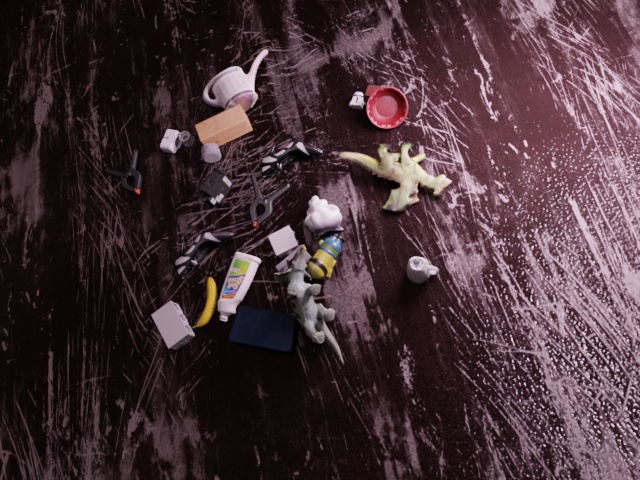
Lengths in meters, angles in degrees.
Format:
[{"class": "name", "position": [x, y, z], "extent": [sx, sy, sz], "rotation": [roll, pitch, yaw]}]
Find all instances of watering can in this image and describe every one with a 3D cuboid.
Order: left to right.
[{"class": "watering can", "position": [-0.337, -0.668, 2.206], "extent": [0.347, 0.102, 0.228], "rotation": [-32, 66, 1]}]

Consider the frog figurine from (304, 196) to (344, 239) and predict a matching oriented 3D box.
[{"class": "frog figurine", "position": [0.006, -0.095, 1.890], "extent": [0.136, 0.122, 0.161], "rotation": [-24, 76, 25]}]

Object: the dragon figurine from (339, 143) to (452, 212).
[{"class": "dragon figurine", "position": [0.271, -0.222, 1.890], "extent": [0.410, 0.121, 0.245], "rotation": [-2, 76, 14]}]
